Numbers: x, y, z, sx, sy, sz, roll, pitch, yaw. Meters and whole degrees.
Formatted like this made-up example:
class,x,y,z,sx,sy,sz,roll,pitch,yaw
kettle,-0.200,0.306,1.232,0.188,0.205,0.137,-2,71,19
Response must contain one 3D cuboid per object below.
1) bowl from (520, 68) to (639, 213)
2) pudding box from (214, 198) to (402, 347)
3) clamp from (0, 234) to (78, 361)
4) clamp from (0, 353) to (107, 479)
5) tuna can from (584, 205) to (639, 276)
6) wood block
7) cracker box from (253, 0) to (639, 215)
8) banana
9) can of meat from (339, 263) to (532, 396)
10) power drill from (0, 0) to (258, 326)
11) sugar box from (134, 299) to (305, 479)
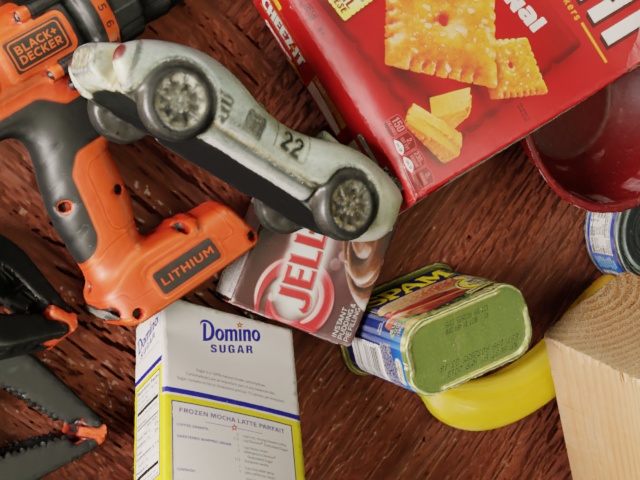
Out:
class,x,y,z,sx,sy,sz,roll,pitch,yaw
bowl,0.192,-0.101,0.760,0.161,0.055,0.162,-4,98,-28
pudding box,-0.004,0.001,0.678,0.089,0.039,0.113,23,85,-27
clamp,-0.206,0.007,0.560,0.171,0.039,0.120,27,48,-43
clamp,-0.220,0.102,0.574,0.209,0.036,0.164,22,77,-30
tuna can,0.245,-0.009,0.813,0.086,0.034,0.086,-4,98,-28
wood block,0.237,0.139,0.769,0.090,0.091,0.206,-33,124,-24
cracker box,0.092,-0.137,0.655,0.213,0.072,0.164,-31,89,-13
banana,0.150,0.090,0.772,0.197,0.037,0.069,-22,111,-25
can of meat,0.075,0.058,0.703,0.102,0.084,0.057,-21,105,-24
power drill,-0.111,-0.061,0.606,0.184,0.057,0.187,-35,110,-22
sugar box,-0.057,0.124,0.607,0.093,0.048,0.176,18,44,-28
